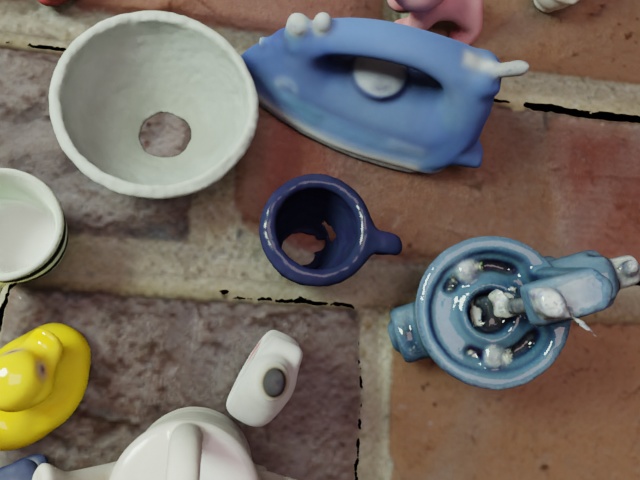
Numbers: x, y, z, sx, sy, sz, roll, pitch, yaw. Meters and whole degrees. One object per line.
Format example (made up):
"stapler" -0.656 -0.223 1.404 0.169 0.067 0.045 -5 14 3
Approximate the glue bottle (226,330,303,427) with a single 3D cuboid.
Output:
"glue bottle" -0.038 0.102 0.423 0.037 0.173 0.078 26 75 -3

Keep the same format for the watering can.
"watering can" -0.099 0.174 0.386 0.173 0.194 0.101 -17 81 -13

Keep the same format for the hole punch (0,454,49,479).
"hole punch" -0.242 0.217 0.404 0.109 0.091 0.101 -23 83 -14

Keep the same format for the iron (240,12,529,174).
"iron" 0.046 -0.150 0.509 0.258 0.141 0.119 13 76 -7

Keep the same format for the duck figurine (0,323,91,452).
"duck figurine" -0.226 0.110 0.433 0.077 0.086 0.105 32 74 -2

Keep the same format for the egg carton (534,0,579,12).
"egg carton" 0.274 -0.325 0.625 0.107 0.069 0.150 46 74 2

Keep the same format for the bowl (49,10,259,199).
"bowl" -0.140 -0.107 0.501 0.167 0.074 0.167 2 78 -10

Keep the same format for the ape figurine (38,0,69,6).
"ape figurine" -0.248 -0.256 0.505 0.076 0.092 0.078 -10 80 -12

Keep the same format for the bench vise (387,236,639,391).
"bench vise" 0.170 0.034 0.451 0.208 0.219 0.121 -32 85 -15

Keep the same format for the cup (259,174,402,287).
"cup" 0.005 0.002 0.493 0.118 0.095 0.092 9 76 -8

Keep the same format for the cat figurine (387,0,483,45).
"cat figurine" 0.114 -0.247 0.555 0.128 0.117 0.067 -3 78 -10
